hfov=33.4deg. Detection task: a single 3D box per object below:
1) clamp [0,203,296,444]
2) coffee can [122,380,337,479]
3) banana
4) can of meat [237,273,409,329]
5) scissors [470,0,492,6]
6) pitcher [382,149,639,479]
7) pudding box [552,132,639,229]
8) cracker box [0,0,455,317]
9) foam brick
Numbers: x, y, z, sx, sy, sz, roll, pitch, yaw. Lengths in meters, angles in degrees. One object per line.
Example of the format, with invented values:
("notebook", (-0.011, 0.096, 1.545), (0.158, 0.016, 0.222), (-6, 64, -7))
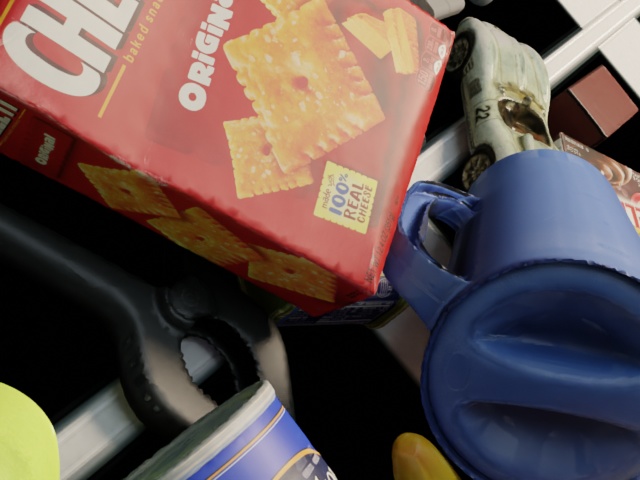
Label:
("clamp", (-0.084, 0.035, 0.533), (0.164, 0.036, 0.210), (-18, 76, -43))
("coffee can", (-0.022, 0.146, 0.450), (0.140, 0.103, 0.102), (53, 42, -1))
("banana", (0.096, 0.174, 0.560), (0.198, 0.070, 0.037), (47, 59, -6))
("can of meat", (-0.004, 0.001, 0.613), (0.083, 0.058, 0.102), (1, 60, -37))
("scissors", (0.103, -0.292, 0.949), (0.096, 0.016, 0.202), (3, 59, -39))
("pitcher", (0.122, 0.024, 0.610), (0.242, 0.145, 0.149), (-68, 147, -67))
("pudding box", (0.220, -0.022, 0.831), (0.113, 0.039, 0.090), (19, 50, -30))
("cracker box", (-0.049, -0.083, 0.523), (0.213, 0.072, 0.164), (30, 64, -20))
("foam brick", (0.215, -0.102, 0.876), (0.051, 0.053, 0.078), (52, 41, 4))
